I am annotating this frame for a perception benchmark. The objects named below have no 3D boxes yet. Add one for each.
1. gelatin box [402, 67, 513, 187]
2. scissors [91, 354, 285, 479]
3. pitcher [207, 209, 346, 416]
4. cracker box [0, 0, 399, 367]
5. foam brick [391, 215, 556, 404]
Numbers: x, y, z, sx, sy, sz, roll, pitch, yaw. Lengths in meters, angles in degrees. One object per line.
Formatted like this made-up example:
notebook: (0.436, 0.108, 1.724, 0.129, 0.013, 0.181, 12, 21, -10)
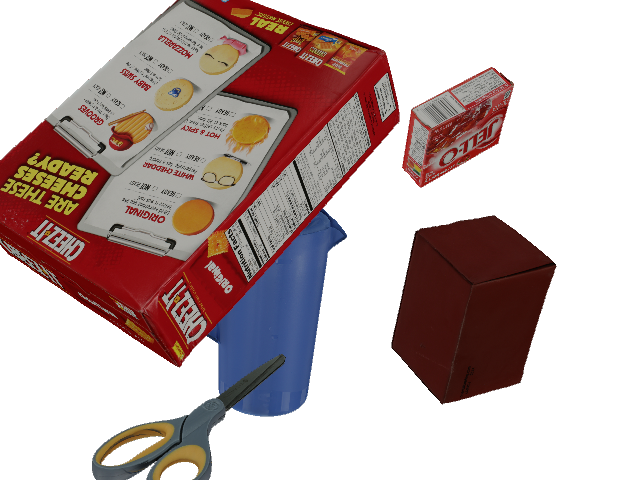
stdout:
gelatin box: (0.112, -0.092, 0.873, 0.089, 0.030, 0.073, -29, -29, -22)
scissors: (-0.078, 0.144, 0.823, 0.201, 0.016, 0.096, -21, 35, -35)
pitcher: (-0.071, 0.077, 1.244, 0.149, 0.243, 0.144, 21, 26, 37)
cracker box: (-0.079, -0.050, 0.650, 0.164, 0.213, 0.072, 28, -24, 33)
foam brick: (0.076, 0.034, 0.543, 0.052, 0.078, 0.051, -10, 38, -27)
